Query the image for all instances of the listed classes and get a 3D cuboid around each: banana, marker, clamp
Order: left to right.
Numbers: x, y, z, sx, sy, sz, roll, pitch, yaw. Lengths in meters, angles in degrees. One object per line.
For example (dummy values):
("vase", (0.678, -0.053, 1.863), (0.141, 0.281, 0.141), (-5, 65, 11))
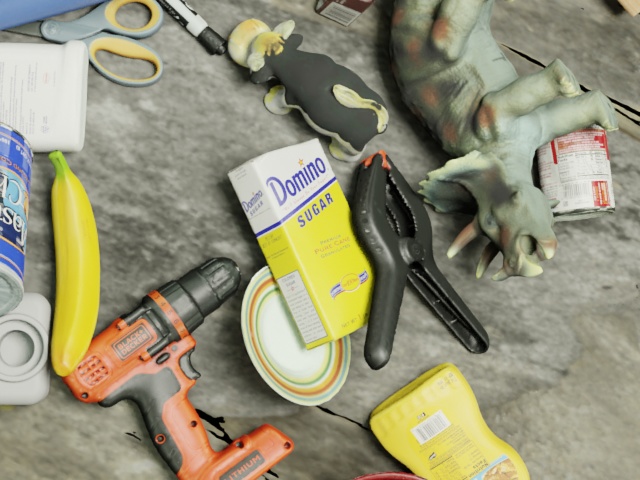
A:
("banana", (-0.218, 0.025, 0.926), (0.037, 0.069, 0.198), (-13, 72, 17))
("marker", (-0.134, -0.219, 1.004), (0.121, 0.020, 0.020), (44, 77, -3))
("clamp", (0.084, 0.020, 0.989), (0.164, 0.036, 0.210), (8, 64, -44))

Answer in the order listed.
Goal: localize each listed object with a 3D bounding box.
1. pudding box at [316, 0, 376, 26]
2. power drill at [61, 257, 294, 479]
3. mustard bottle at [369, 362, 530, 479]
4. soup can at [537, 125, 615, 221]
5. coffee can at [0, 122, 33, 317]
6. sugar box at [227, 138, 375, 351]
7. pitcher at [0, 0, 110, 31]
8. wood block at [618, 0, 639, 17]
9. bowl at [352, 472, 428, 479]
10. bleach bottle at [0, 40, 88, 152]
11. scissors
("pudding box", (0.039, -0.261, 0.995), (0.039, 0.114, 0.090), (19, 80, -16))
("power drill", (-0.107, 0.130, 0.946), (0.184, 0.057, 0.187), (-36, 89, -14))
("mustard bottle", (0.136, 0.214, 0.976), (0.096, 0.058, 0.191), (-35, 91, 5))
("soup can", (0.246, -0.073, 1.033), (0.068, 0.068, 0.102), (-4, 84, -12))
("coffee can", (-0.293, -0.017, 0.879), (0.102, 0.103, 0.140), (1, 57, -11))
("sugar box", (-0.006, 0.001, 0.968), (0.093, 0.048, 0.176), (-24, 90, -46))
("pitcher", (-0.291, -0.244, 0.906), (0.242, 0.149, 0.145), (-25, 107, -23))
("wood block", (0.286, -0.336, 1.051), (0.206, 0.090, 0.090), (48, 45, -2))
("bowl", (0.063, 0.276, 0.944), (0.162, 0.055, 0.162), (0, 96, 4))
("bleach bottle", (-0.333, -0.131, 0.930), (0.250, 0.068, 0.102), (3, 91, -8))
("scissors", (-0.232, -0.207, 0.985), (0.201, 0.016, 0.096), (24, 81, -8))
